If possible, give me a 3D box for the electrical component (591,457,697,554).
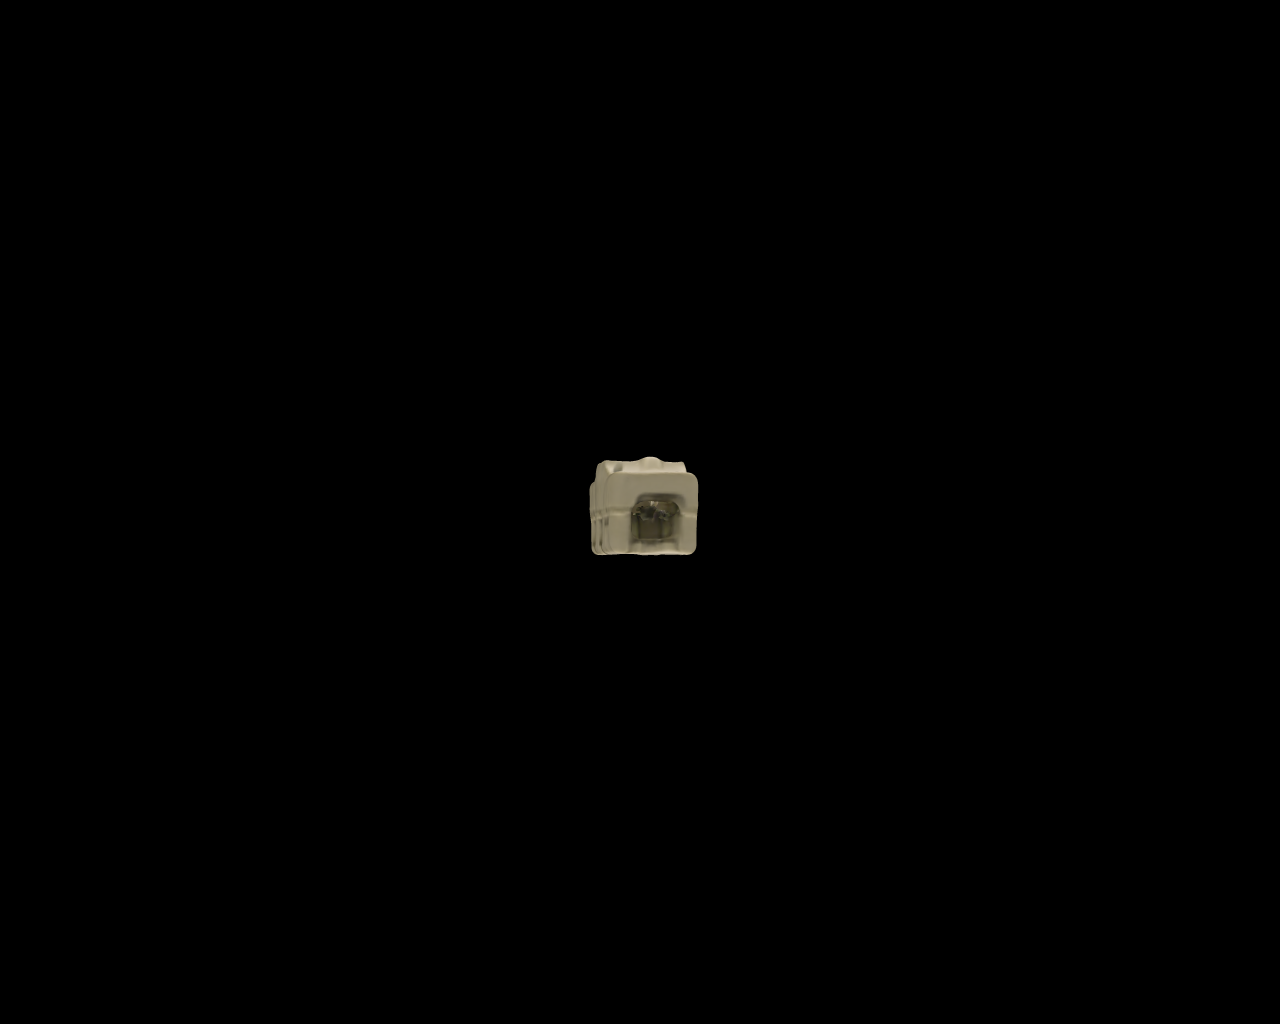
[{"bbox_3d":[0.001,-0.003,0.650,0.050,0.055,0.089,0,-2,-11],"label":"electrical component"}]
